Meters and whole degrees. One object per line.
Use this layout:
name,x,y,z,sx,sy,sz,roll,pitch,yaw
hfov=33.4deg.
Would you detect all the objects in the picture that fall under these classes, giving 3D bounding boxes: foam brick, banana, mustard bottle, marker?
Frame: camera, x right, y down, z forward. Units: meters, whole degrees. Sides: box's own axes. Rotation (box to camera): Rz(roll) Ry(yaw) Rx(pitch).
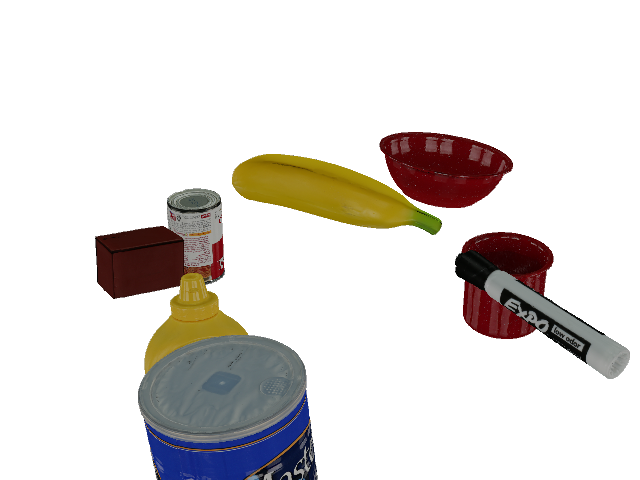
foam brick,-0.184,0.021,1.085,0.078,0.051,0.053,-10,21,-28
banana,-0.009,-0.035,0.777,0.198,0.037,0.069,17,-18,40
mustard bottle,-0.102,0.120,0.926,0.096,0.192,0.058,-9,19,-14
marker,0.121,0.038,0.602,0.020,0.020,0.121,0,27,-43

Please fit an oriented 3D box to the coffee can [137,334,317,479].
coffee can,-0.053,0.146,0.677,0.103,0.140,0.103,-5,28,2

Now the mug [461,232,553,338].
mug,0.188,0.043,1.116,0.093,0.081,0.117,-5,29,-8

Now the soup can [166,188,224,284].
soup can,-0.154,-0.005,1.313,0.068,0.102,0.068,0,26,0

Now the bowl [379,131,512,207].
bowl,0.147,-0.081,1.285,0.162,0.055,0.162,7,23,-3
